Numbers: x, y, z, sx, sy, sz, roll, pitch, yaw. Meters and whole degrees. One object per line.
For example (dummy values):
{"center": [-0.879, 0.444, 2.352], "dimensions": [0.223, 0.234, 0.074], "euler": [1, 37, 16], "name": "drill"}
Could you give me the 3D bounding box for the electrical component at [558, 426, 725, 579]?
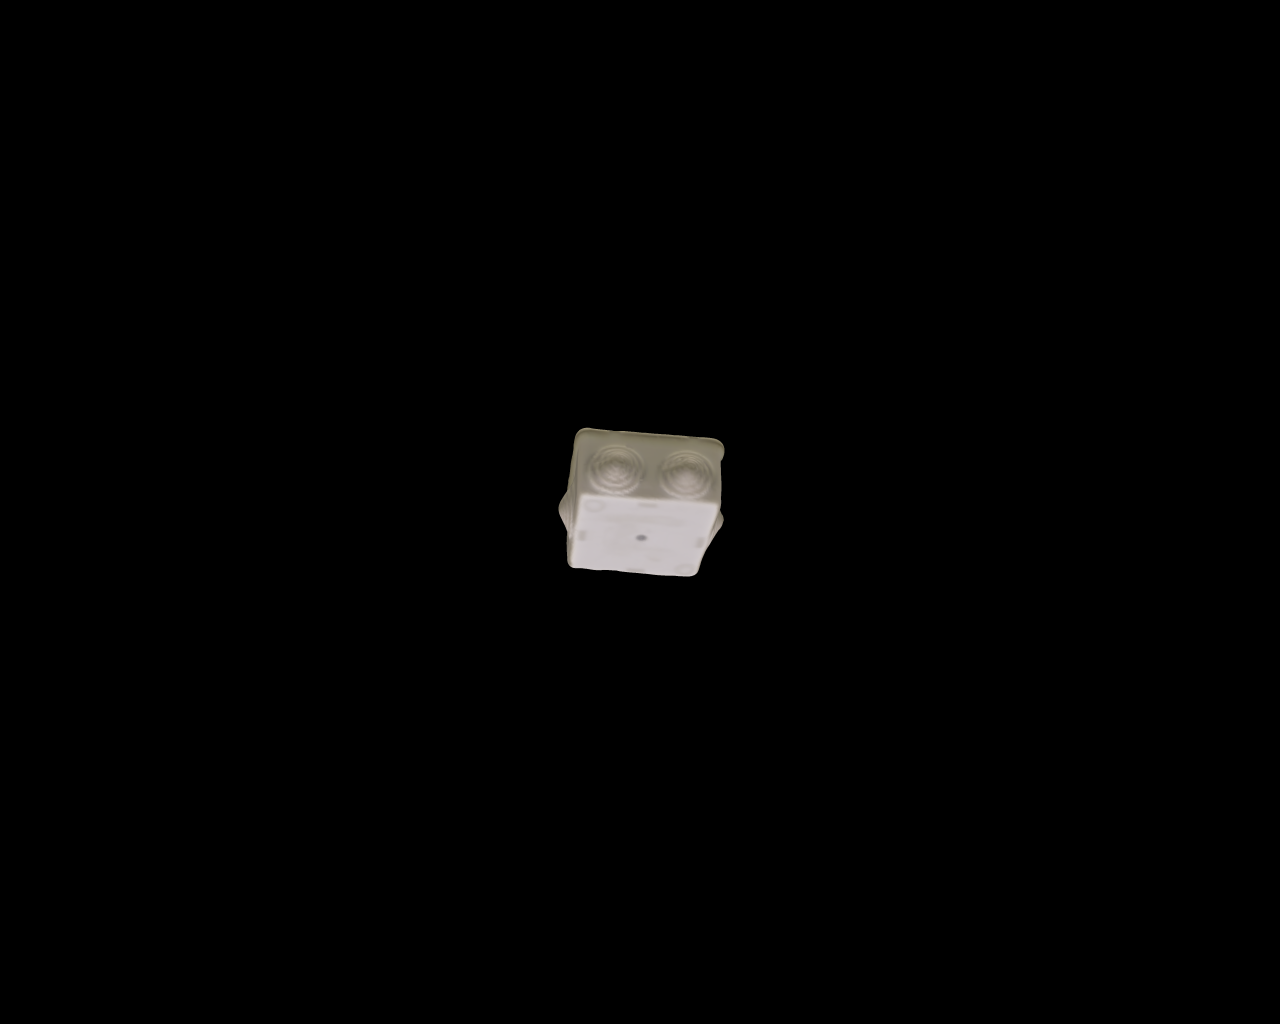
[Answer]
{"center": [0.001, -0.003, 0.650], "dimensions": [0.100, 0.048, 0.099], "euler": [5, -35, -7], "name": "electrical component"}
